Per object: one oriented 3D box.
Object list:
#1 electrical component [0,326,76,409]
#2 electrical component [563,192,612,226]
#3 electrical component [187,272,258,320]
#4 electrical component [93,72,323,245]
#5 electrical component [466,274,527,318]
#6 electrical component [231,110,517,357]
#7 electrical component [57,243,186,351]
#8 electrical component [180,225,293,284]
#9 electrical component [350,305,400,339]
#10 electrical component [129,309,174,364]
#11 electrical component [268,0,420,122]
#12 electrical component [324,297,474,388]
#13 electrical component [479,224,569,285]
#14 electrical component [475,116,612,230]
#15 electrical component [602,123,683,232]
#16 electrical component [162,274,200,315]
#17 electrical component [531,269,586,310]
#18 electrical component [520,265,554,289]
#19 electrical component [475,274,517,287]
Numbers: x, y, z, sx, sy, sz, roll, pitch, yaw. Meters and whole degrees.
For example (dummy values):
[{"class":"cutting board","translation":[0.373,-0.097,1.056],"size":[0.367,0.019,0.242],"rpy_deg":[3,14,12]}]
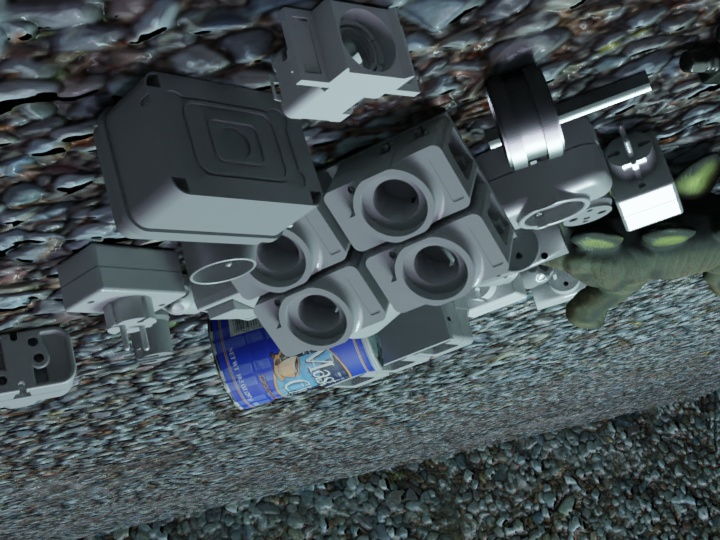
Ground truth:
[{"class":"electrical component","translation":[-0.304,0.089,0.953],"size":[0.095,0.053,0.059],"rpy_deg":[-9,163,-22]},{"class":"electrical component","translation":[0.175,-0.068,0.866],"size":[0.045,0.055,0.045],"rpy_deg":[-14,164,-4]},{"class":"electrical component","translation":[-0.093,0.005,0.854],"size":[0.062,0.061,0.096],"rpy_deg":[-22,163,21]},{"class":"electrical component","translation":[-0.086,-0.059,0.612],"size":[0.113,0.078,0.057],"rpy_deg":[2,154,-47]},{"class":"electrical component","translation":[0.126,0.014,1.115],"size":[0.066,0.047,0.077],"rpy_deg":[-23,163,23]},{"class":"electrical component","translation":[0.001,-0.018,0.756],"size":[0.186,0.105,0.060],"rpy_deg":[-23,-156,24]},{"class":"electrical component","translation":[-0.177,0.025,0.817],"size":[0.047,0.075,0.083],"rpy_deg":[-27,161,34]},{"class":"electrical component","translation":[-0.081,-0.036,0.698],"size":[0.079,0.077,0.043],"rpy_deg":[-6,162,-31]},{"class":"electrical component","translation":[0.000,0.000,0.861],"size":[0.099,0.099,0.064],"rpy_deg":[3,150,-48]},{"class":"electrical component","translation":[-0.189,0.058,0.970],"size":[0.040,0.046,0.040],"rpy_deg":[-14,164,-4]},{"class":"electrical component","translation":[-0.012,-0.110,0.576],"size":[0.081,0.042,0.064],"rpy_deg":[-1,160,-40]},{"class":"electrical component","translation":[0.030,0.054,1.083],"size":[0.150,0.089,0.062],"rpy_deg":[-24,162,27]},{"class":"electrical component","translation":[0.121,-0.037,0.882],"size":[0.077,0.079,0.044],"rpy_deg":[-21,180,13]},{"class":"electrical component","translation":[0.140,-0.069,0.824],"size":[0.095,0.059,0.054],"rpy_deg":[-21,163,20]},{"class":"electrical component","translation":[0.218,-0.083,0.855],"size":[0.047,0.065,0.076],"rpy_deg":[-20,134,15]},{"class":"electrical component","translation":[-0.141,0.020,0.911],"size":[0.035,0.035,0.061],"rpy_deg":[-26,164,33]},{"class":"electrical component","translation":[0.229,0.010,1.207],"size":[0.077,0.043,0.079],"rpy_deg":[-18,164,8]},{"class":"electrical component","translation":[0.178,0.005,1.157],"size":[0.035,0.035,0.061],"rpy_deg":[-4,162,-35]},{"class":"electrical component","translation":[0.127,-0.005,1.057],"size":[0.081,0.043,0.043],"rpy_deg":[-3,160,-37]}]
